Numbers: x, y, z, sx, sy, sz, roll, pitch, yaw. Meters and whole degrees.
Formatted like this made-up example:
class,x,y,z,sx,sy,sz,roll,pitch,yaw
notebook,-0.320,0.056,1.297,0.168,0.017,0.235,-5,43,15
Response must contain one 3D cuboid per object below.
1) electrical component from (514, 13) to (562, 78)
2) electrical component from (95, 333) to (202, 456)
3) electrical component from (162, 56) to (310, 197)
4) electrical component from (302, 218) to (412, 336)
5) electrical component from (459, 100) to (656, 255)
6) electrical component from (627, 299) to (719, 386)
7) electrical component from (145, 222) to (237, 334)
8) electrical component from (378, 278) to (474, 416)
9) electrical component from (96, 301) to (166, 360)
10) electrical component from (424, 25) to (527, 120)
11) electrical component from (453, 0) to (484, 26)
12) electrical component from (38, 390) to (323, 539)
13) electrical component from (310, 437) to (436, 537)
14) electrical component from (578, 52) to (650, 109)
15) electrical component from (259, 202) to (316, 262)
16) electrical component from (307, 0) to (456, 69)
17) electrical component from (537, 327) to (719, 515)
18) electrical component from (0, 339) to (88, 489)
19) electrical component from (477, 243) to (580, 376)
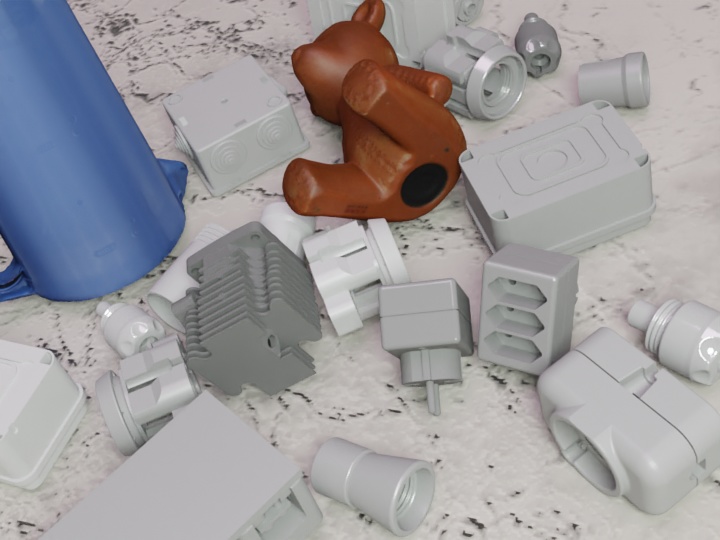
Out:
class,x,y,z,sx,sy,sz,roll,pitch,yaw
electrical component,0.138,-0.181,0.846,0.035,0.035,0.061,-10,45,9
electrical component,-0.131,0.083,0.683,0.057,0.058,0.078,-22,47,-6
electrical component,-0.101,-0.117,0.857,0.100,0.048,0.099,-29,47,-9
electrical component,0.000,0.000,0.714,0.057,0.058,0.078,-23,46,1
electrical component,0.131,-0.054,0.719,0.113,0.057,0.078,-21,47,-1
electrical component,0.187,0.037,0.629,0.062,0.043,0.043,29,63,37
electrical component,-0.108,0.002,0.757,0.043,0.043,0.081,20,58,31
electrical component,0.043,0.050,0.656,0.047,0.066,0.076,-7,77,12
electrical component,-0.163,0.039,0.747,0.035,0.035,0.061,-42,48,-20
electrical component,0.089,-0.147,0.817,0.078,0.058,0.057,-41,47,-19
electrical component,0.074,-0.235,0.912,0.044,0.044,0.065,-36,53,-14
electrical component,-0.106,0.156,0.606,0.150,0.061,0.089,-42,50,-20
electrical component,0.005,0.121,0.616,0.065,0.044,0.044,15,55,34
electrical component,0.187,-0.137,0.789,0.046,0.040,0.040,-3,49,23
electrical component,-0.055,-0.018,0.761,0.040,0.040,0.046,0,54,18
electrical component,0.018,-0.218,0.885,0.113,0.078,0.057,20,49,31
electrical component,0.145,0.085,0.593,0.059,0.053,0.095,-36,48,-14
electrical component,-0.249,0.091,0.712,0.113,0.057,0.078,9,53,25
electrical component,0.111,0.017,0.663,0.047,0.065,0.077,14,26,28
